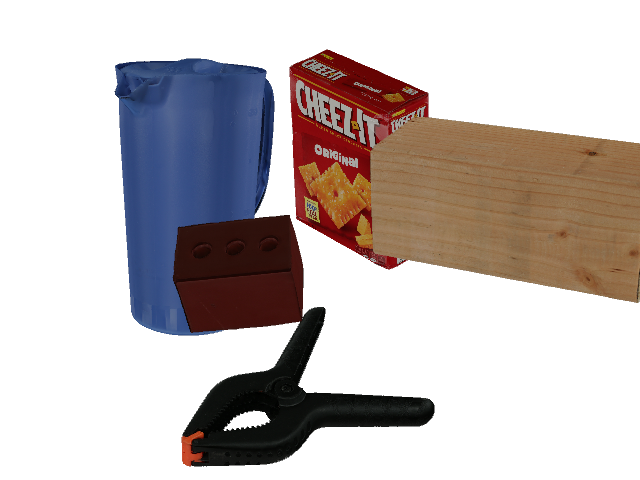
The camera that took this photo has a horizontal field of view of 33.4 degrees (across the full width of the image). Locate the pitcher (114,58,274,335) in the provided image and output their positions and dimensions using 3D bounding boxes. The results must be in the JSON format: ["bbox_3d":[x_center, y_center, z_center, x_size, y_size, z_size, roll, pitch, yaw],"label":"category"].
[{"bbox_3d":[-0.112,-0.045,0.980,0.149,0.243,0.145,0,15,-9],"label":"pitcher"}]

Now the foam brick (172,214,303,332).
[{"bbox_3d":[-0.052,0.022,0.701,0.078,0.051,0.053,-6,42,4],"label":"foam brick"}]

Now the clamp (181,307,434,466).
[{"bbox_3d":[-0.019,0.140,0.898,0.209,0.036,0.165,-27,45,-36],"label":"clamp"}]

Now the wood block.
[{"bbox_3d":[0.149,-0.029,0.805,0.206,0.090,0.090,11,28,27],"label":"wood block"}]

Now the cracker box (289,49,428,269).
[{"bbox_3d":[0.042,-0.092,1.244,0.072,0.214,0.164,-30,44,-33],"label":"cracker box"}]
